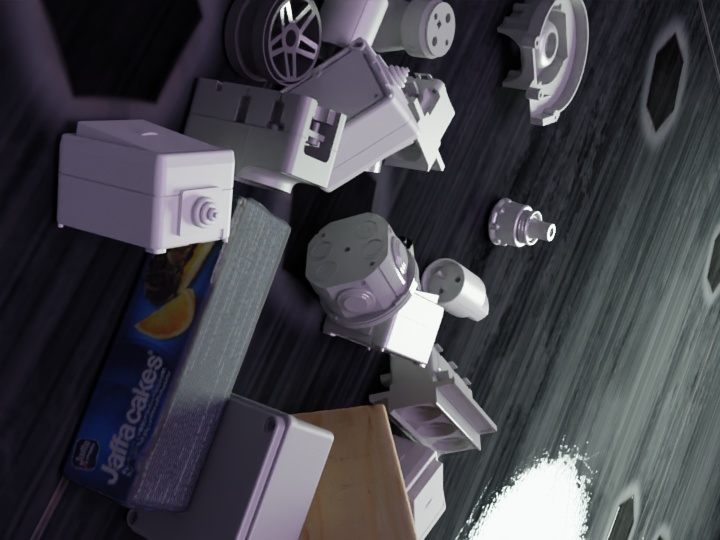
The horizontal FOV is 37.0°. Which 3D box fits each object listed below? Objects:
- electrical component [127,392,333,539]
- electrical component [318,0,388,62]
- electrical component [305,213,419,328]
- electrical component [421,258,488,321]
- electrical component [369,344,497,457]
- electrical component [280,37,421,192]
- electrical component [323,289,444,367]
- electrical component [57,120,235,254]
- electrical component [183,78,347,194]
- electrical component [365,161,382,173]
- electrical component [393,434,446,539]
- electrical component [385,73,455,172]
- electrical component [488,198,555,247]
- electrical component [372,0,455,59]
[{"bbox_3d":[-0.087,0.138,0.708,0.056,0.109,0.108,28,79,-48],"label":"electrical component"},{"bbox_3d":[-0.004,-0.188,0.766,0.043,0.043,0.081,37,72,-56],"label":"electrical component"},{"bbox_3d":[0.000,0.000,0.817,0.080,0.080,0.051,-58,139,-25],"label":"electrical component"},{"bbox_3d":[0.093,0.021,1.002,0.081,0.043,0.043,30,77,-57],"label":"electrical component"},{"bbox_3d":[0.068,0.119,0.978,0.121,0.079,0.063,49,33,-53],"label":"electrical component"},{"bbox_3d":[-0.004,-0.107,0.741,0.096,0.061,0.061,-31,146,11],"label":"electrical component"},{"bbox_3d":[0.018,0.035,0.875,0.096,0.062,0.061,27,80,-57],"label":"electrical component"},{"bbox_3d":[-0.115,-0.048,0.602,0.062,0.096,0.061,-14,113,-55],"label":"electrical component"},{"bbox_3d":[-0.063,-0.082,0.676,0.050,0.089,0.055,16,90,-58],"label":"electrical component"},{"bbox_3d":[0.001,-0.116,0.802,0.043,0.043,0.081,-1,104,-57],"label":"electrical component"},{"bbox_3d":[0.041,0.209,0.984,0.061,0.061,0.096,-45,137,-38],"label":"electrical component"},{"bbox_3d":[0.044,-0.120,0.869,0.063,0.042,0.081,-60,145,-25],"label":"electrical component"},{"bbox_3d":[0.161,-0.043,1.062,0.048,0.062,0.048,-29,126,-49],"label":"electrical component"},{"bbox_3d":[0.039,-0.186,0.820,0.045,0.055,0.045,-28,125,-49],"label":"electrical component"}]
